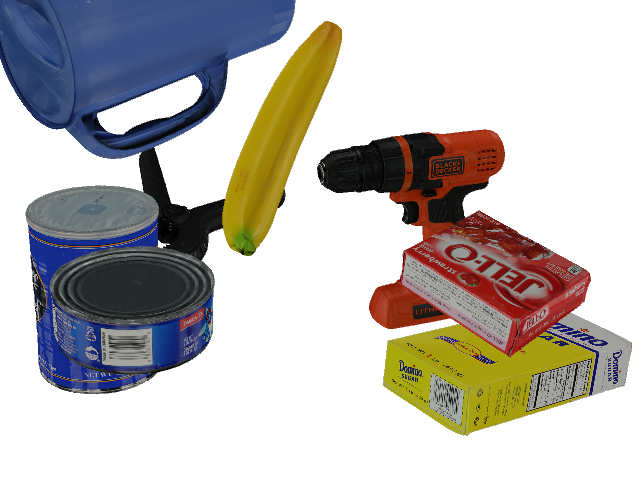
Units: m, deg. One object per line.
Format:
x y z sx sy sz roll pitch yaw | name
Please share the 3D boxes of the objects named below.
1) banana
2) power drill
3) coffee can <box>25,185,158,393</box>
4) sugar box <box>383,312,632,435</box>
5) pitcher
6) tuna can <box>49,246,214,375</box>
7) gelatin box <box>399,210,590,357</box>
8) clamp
-0.029 -0.065 0.757 0.037 0.197 0.070 31 -28 -26 | banana
0.086 -0.011 1.021 0.184 0.188 0.057 -8 26 -16 | power drill
-0.181 0.038 0.865 0.103 0.140 0.103 1 23 -1 | coffee can
0.146 0.094 0.821 0.175 0.048 0.093 -12 25 -34 | sugar box
-0.138 -0.181 0.902 0.242 0.149 0.145 -25 43 -34 | pitcher
-0.099 0.036 0.567 0.086 0.034 0.086 2 25 -1 | tuna can
0.105 0.023 0.644 0.073 0.030 0.089 -26 46 -37 | gelatin box
-0.152 -0.022 1.059 0.165 0.036 0.209 21 41 19 | clamp
